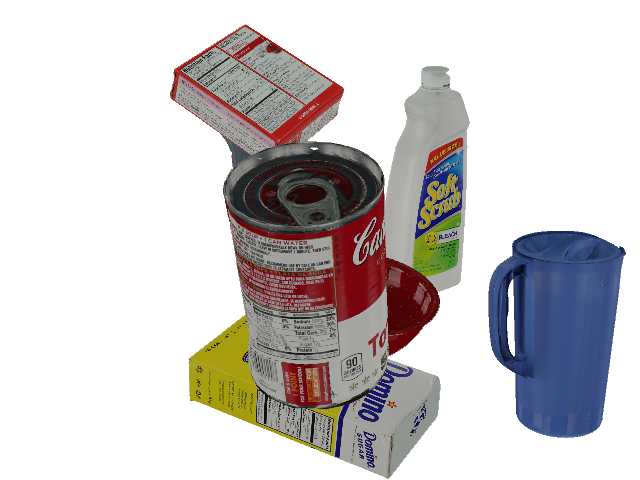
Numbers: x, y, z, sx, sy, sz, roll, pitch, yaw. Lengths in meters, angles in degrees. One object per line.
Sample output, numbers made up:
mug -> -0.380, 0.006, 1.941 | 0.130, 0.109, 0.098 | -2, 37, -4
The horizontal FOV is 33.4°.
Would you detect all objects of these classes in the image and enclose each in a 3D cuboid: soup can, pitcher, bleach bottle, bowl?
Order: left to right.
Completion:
soup can -> -0.004, 0.017, 0.475 | 0.068, 0.102, 0.068 | -3, 35, 2
bowl -> 0.032, 0.071, 1.034 | 0.162, 0.055, 0.162 | 4, 28, -2
bleach bottle -> 0.115, -0.066, 1.185 | 0.102, 0.251, 0.068 | -12, 25, -29
pitcher -> 0.291, 0.117, 1.322 | 0.149, 0.243, 0.144 | 5, 18, 19

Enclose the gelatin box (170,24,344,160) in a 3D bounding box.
gelatin box -> -0.042, -0.096, 0.700 | 0.089, 0.030, 0.073 | 35, 51, 15

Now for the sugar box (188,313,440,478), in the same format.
sugar box -> -0.005, 0.114, 0.825 | 0.176, 0.048, 0.093 | 14, 29, 25

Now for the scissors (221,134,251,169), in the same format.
scissors -> -0.061, -0.084, 1.043 | 0.096, 0.202, 0.016 | -22, 9, -23
